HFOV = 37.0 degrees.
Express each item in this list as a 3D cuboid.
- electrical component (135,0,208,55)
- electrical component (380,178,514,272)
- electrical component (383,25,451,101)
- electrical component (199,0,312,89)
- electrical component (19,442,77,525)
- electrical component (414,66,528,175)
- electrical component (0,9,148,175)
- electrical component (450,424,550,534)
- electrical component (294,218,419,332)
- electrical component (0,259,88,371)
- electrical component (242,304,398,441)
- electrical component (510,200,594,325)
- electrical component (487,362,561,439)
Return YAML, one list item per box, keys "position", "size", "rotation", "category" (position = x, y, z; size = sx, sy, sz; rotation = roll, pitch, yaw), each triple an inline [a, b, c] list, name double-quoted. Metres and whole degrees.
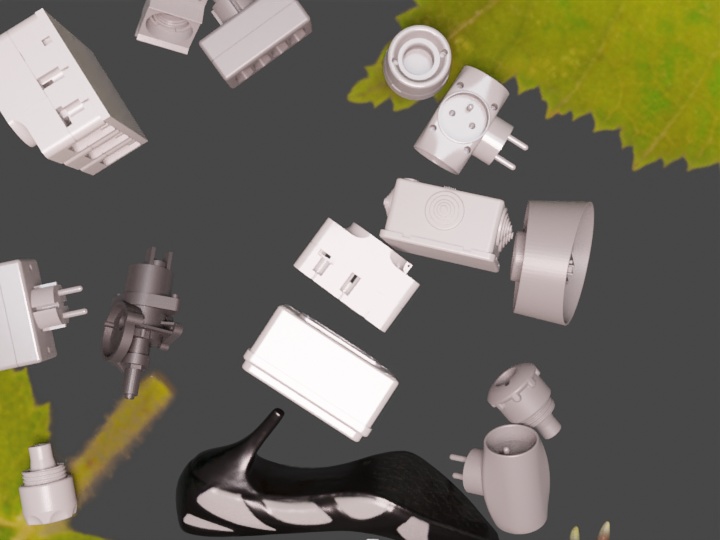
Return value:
- position: [-0.147, -0.213, 0.849]
  size: [0.042, 0.081, 0.063]
  rotation: [13, 64, -20]
  category: "electrical component"
- position: [0.069, -0.035, 0.840]
  size: [0.100, 0.100, 0.048]
  rotation: [13, 87, 11]
  category: "electrical component"
- position: [0.047, -0.167, 0.863]
  size: [0.055, 0.047, 0.055]
  rotation: [0, 91, 0]
  category: "electrical component"
- position: [-0.094, -0.202, 0.862]
  size: [0.083, 0.047, 0.075]
  rotation: [-36, 91, 1]
  category: "electrical component"
- position: [-0.255, 0.172, 0.871]
  size: [0.043, 0.043, 0.062]
  rotation: [-10, 90, 0]
  category: "electrical component"
- position: [0.097, -0.111, 0.866]
  size: [0.079, 0.044, 0.077]
  rotation: [32, 91, -1]
  category: "electrical component"
- position: [-0.222, -0.127, 0.812]
  size: [0.062, 0.150, 0.089]
  rotation: [-32, 91, -1]
  category: "electrical component"
- position: [0.109, 0.165, 0.867]
  size: [0.079, 0.043, 0.077]
  rotation: [6, 120, 31]
  category: "electrical component"
- position: [0.000, 0.000, 0.865]
  size: [0.089, 0.050, 0.055]
  rotation: [36, 91, -1]
  category: "electrical component"
- position: [-0.259, 0.031, 0.866]
  size: [0.076, 0.047, 0.083]
  rotation: [-12, 91, 0]
  category: "electrical component"
- position: [-0.030, 0.077, 0.837]
  size: [0.109, 0.109, 0.056]
  rotation: [33, 88, -1]
  category: "electrical component"
- position: [0.152, -0.008, 0.844]
  size: [0.064, 0.099, 0.099]
  rotation: [8, 91, 6]
  category: "electrical component"
- position: [0.137, 0.109, 0.871]
  size: [0.048, 0.048, 0.062]
  rotation: [-41, 99, 1]
  category: "electrical component"
